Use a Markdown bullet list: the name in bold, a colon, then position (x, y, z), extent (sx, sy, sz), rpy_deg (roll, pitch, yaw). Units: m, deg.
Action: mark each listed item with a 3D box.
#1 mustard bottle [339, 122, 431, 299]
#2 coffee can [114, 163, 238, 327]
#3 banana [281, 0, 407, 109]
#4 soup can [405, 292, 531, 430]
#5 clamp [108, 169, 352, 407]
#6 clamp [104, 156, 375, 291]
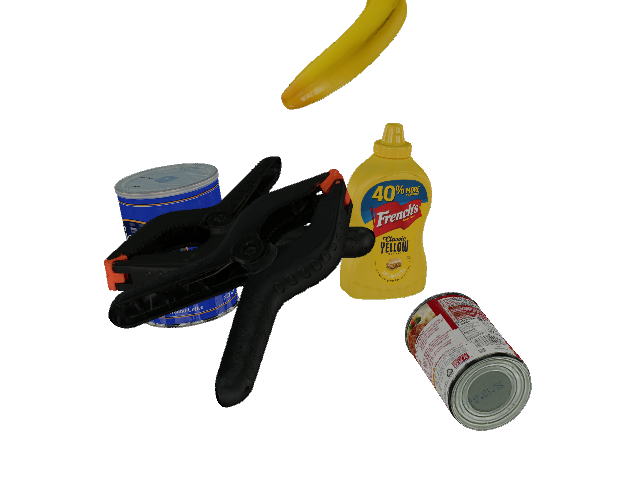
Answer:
- **mustard bottle**: position (0.074, -0.033, 1.167), extent (0.096, 0.192, 0.058), rpy_deg (-3, 19, -19)
- **coffee can**: position (-0.143, 0.003, 1.070), extent (0.103, 0.140, 0.103), rpy_deg (-7, 18, 2)
- **banana**: position (0.032, -0.177, 0.941), extent (0.070, 0.037, 0.197), rpy_deg (-16, 30, 40)
- **soup can**: position (0.114, 0.092, 0.832), extent (0.068, 0.068, 0.102), rpy_deg (0, 24, -16)
- **clamp**: position (-0.036, 0.025, 0.658), extent (0.120, 0.171, 0.039), rpy_deg (42, -15, 35)
- **clamp**: position (-0.082, -0.009, 0.887), extent (0.209, 0.036, 0.165), rpy_deg (-16, 35, -19)
